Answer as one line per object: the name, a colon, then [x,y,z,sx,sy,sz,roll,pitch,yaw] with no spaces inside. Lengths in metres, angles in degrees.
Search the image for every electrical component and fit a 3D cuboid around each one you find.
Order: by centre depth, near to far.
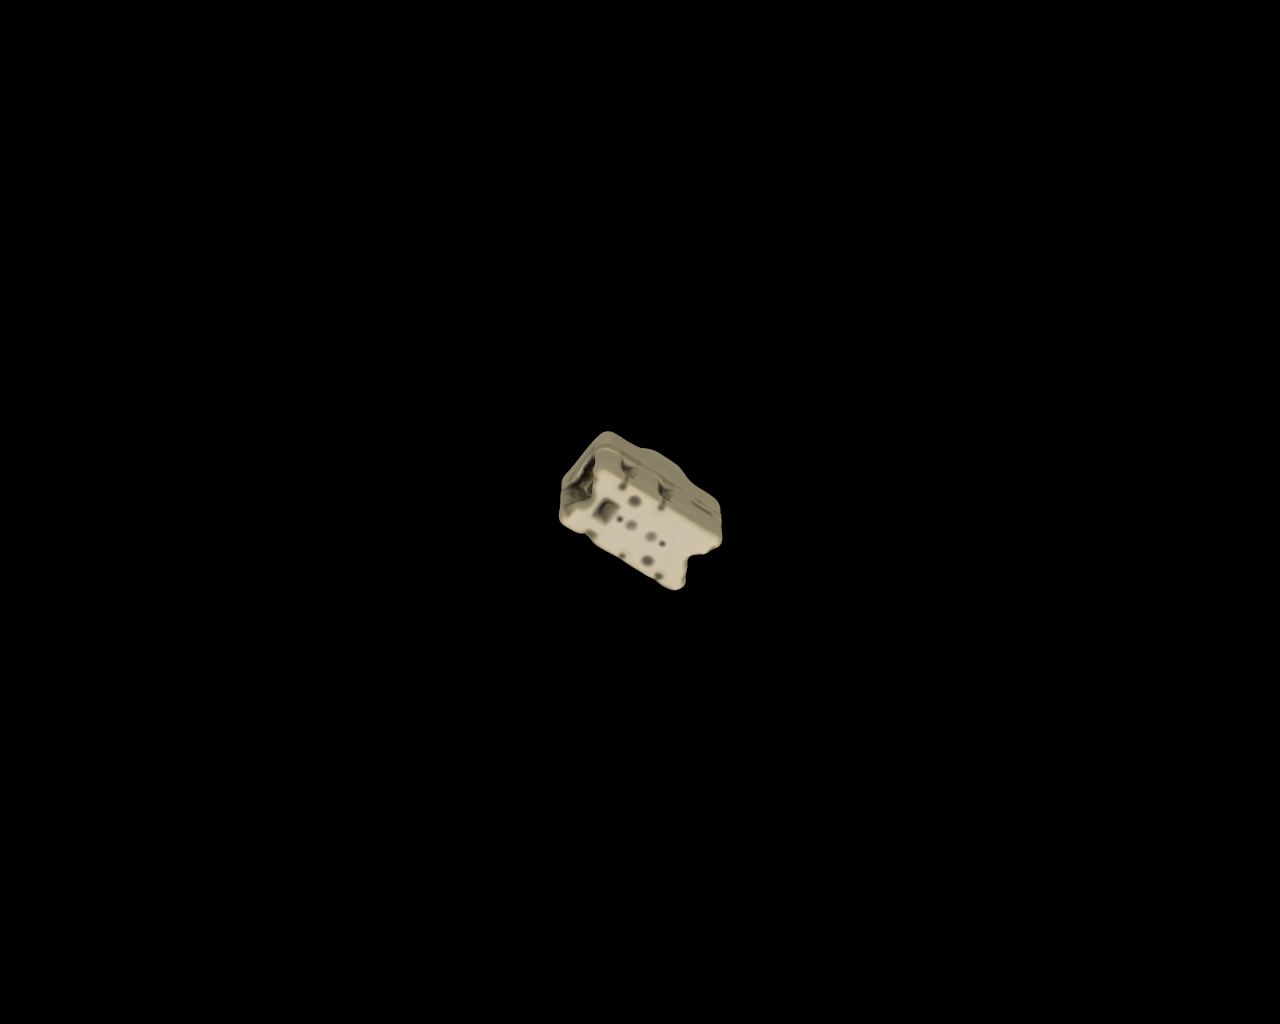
electrical component: [0.001,-0.003,0.650,0.089,0.050,0.056,32,26,-18]
